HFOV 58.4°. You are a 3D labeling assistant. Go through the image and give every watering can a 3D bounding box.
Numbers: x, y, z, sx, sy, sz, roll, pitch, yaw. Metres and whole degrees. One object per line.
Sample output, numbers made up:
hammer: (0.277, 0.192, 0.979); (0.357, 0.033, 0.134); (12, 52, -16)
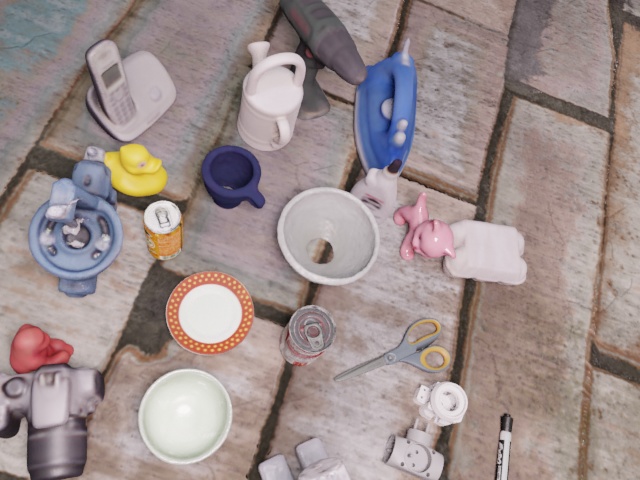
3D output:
watering can: (-0.083, -0.245, 0.941); (0.101, 0.194, 0.173); (-36, 79, -24)

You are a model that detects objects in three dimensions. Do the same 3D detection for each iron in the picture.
iron: (0.132, -0.222, 1.013); (0.119, 0.141, 0.258); (8, 65, -10)

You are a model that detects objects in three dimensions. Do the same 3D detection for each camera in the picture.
camera: (-0.350, 0.232, 0.721); (0.143, 0.100, 0.137); (-4, 68, -15)

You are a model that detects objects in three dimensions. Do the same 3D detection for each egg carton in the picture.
egg carton: (0.281, 0.023, 0.984); (0.150, 0.069, 0.107); (7, 66, -11)

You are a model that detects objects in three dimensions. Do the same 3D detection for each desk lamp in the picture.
desk lamp: (0.011, 0.349, 0.696); (0.118, 0.213, 0.203); (-20, 73, -20)

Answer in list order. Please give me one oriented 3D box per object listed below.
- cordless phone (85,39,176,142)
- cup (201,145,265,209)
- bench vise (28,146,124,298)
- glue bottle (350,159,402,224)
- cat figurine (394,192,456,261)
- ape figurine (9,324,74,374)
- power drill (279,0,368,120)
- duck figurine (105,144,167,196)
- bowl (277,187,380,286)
cordless phone: (-0.299, -0.256, 0.898); (0.094, 0.185, 0.148); (34, 64, 3)
cup: (-0.134, -0.081, 0.913); (0.117, 0.095, 0.092); (44, 64, 7)
bench vise: (-0.339, -0.046, 0.778); (0.122, 0.219, 0.207); (-11, 70, -18)
glue bottle: (0.097, -0.085, 0.928); (0.078, 0.173, 0.037); (22, 64, -3)
cat figurine: (0.178, -0.018, 0.949); (0.067, 0.117, 0.128); (-4, 68, -15)
ape figurine: (-0.376, 0.142, 0.758); (0.076, 0.092, 0.077); (-28, 76, -23)
power drill: (-0.005, -0.304, 0.978); (0.076, 0.208, 0.229); (-23, 74, -21)
duck figurine: (-0.293, -0.120, 0.896); (0.104, 0.086, 0.077); (16, 64, -6)
bowl: (0.008, 0.003, 0.923); (0.167, 0.074, 0.167); (5, 66, -11)
